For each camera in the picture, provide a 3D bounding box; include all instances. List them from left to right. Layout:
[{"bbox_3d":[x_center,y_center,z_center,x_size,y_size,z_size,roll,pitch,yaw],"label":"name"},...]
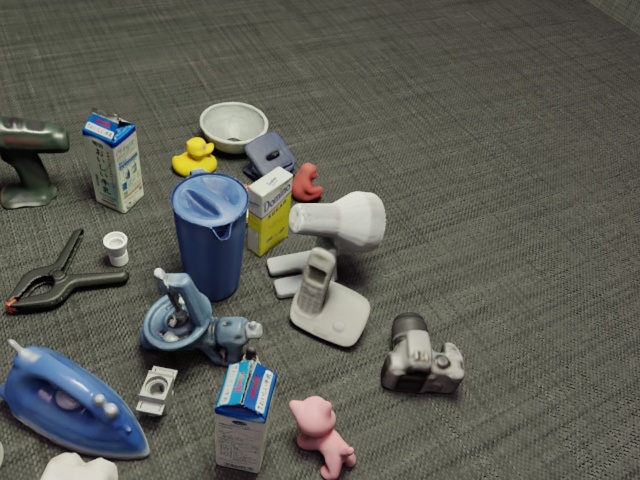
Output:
[{"bbox_3d":[0.187,0.200,1.055,0.143,0.101,0.137,6,48,-5],"label":"camera"}]

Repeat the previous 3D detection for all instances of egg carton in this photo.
[{"bbox_3d":[-0.357,0.383,0.814,0.107,0.069,0.150,10,48,-1],"label":"egg carton"}]

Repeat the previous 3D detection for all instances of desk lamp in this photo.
[{"bbox_3d":[0.010,0.004,1.122,0.203,0.213,0.117,-10,51,-18],"label":"desk lamp"}]

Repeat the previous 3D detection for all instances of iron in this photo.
[{"bbox_3d":[-0.375,0.243,0.886,0.258,0.141,0.119,25,49,12],"label":"iron"}]

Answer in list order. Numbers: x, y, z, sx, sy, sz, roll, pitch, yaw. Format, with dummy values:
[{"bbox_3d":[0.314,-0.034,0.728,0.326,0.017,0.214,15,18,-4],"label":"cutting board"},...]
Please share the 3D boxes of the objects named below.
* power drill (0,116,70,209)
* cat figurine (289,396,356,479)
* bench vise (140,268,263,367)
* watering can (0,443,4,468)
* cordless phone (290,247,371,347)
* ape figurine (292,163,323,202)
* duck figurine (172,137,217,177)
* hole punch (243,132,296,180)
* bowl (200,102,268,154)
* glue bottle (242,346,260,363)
[{"bbox_3d":[-0.623,-0.163,1.161,0.230,0.208,0.075,-9,50,-17],"label":"power drill"},{"bbox_3d":[0.007,0.305,0.916,0.067,0.118,0.127,-31,60,-32],"label":"cat figurine"},{"bbox_3d":[-0.205,0.120,0.975,0.208,0.220,0.121,-6,50,-15],"label":"bench vise"},{"bbox_3d":[-0.526,0.271,0.798,0.101,0.194,0.172,-31,60,-32],"label":"watering can"},{"bbox_3d":[0.026,0.102,1.056,0.147,0.185,0.094,21,48,9],"label":"cordless phone"},{"bbox_3d":[-0.029,-0.138,1.325,0.076,0.092,0.077,-10,51,-18],"label":"ape figurine"},{"bbox_3d":[-0.293,-0.200,1.336,0.105,0.086,0.077,-11,51,-19],"label":"duck figurine"},{"bbox_3d":[-0.116,-0.190,1.357,0.101,0.091,0.109,39,53,23],"label":"hole punch"},{"bbox_3d":[-0.212,-0.265,1.418,0.167,0.075,0.167,5,48,-6],"label":"bowl"},{"bbox_3d":[-0.114,0.222,0.931,0.078,0.173,0.037,36,52,21],"label":"glue bottle"}]
